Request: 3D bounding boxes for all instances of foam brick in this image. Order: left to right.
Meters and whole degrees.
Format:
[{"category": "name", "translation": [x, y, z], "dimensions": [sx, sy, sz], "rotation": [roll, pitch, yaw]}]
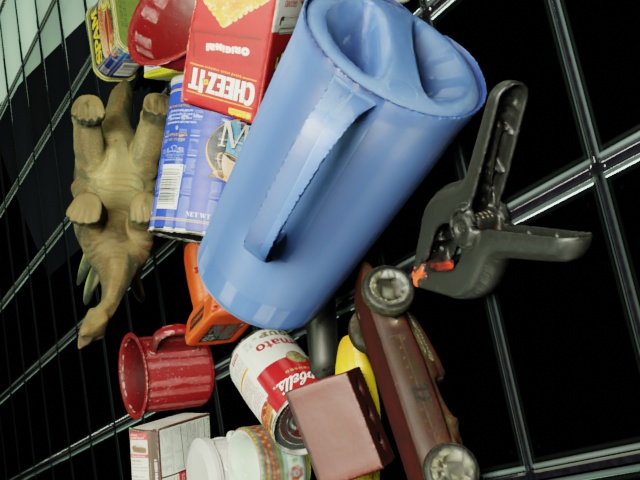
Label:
[{"category": "foam brick", "translation": [0.016, 0.140, 0.804], "dimensions": [0.078, 0.051, 0.053], "rotation": [68, -167, 7]}]

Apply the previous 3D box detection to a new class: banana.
[{"category": "banana", "translation": [0.023, 0.179, 0.863], "dimensions": [0.070, 0.037, 0.198], "rotation": [33, 120, 57]}]

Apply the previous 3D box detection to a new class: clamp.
[{"category": "clamp", "translation": [-0.006, 0.001, 0.899], "dimensions": [0.165, 0.036, 0.210], "rotation": [53, 135, 50]}, {"category": "clamp", "translation": [0.105, -0.022, 0.693], "dimensions": [0.172, 0.039, 0.120], "rotation": [-37, 57, 57]}]

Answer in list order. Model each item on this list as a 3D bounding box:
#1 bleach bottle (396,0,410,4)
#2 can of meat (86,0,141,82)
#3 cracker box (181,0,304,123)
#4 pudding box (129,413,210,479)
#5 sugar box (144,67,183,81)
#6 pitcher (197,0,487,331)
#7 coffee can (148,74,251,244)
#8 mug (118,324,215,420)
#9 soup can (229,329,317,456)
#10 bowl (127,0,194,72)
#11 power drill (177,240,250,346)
[{"category": "bleach bottle", "translation": [0.098, -0.232, 0.664], "dimensions": [0.251, 0.067, 0.102], "rotation": [-14, 80, 59]}, {"category": "can of meat", "translation": [-0.238, -0.253, 1.286], "dimensions": [0.084, 0.057, 0.102], "rotation": [-27, 69, 56]}, {"category": "cracker box", "translation": [-0.033, -0.214, 0.803], "dimensions": [0.164, 0.072, 0.214], "rotation": [-48, -27, -62]}, {"category": "pudding box", "translation": [-0.155, 0.234, 1.123], "dimensions": [0.039, 0.113, 0.090], "rotation": [-5, 87, 21]}, {"category": "sugar box", "translation": [-0.157, -0.263, 1.149], "dimensions": [0.093, 0.048, 0.176], "rotation": [7, 95, 61]}, {"category": "pitcher", "translation": [-0.003, -0.043, 0.749], "dimensions": [0.243, 0.149, 0.145], "rotation": [-58, 41, 38]}, {"category": "coffee can", "translation": [-0.093, -0.068, 0.959], "dimensions": [0.103, 0.102, 0.140], "rotation": [-1, 79, 62]}, {"category": "mug", "translation": [-0.163, 0.135, 1.154], "dimensions": [0.093, 0.081, 0.117], "rotation": [58, 140, 43]}, {"category": "soup can", "translation": [-0.030, 0.129, 0.925], "dimensions": [0.102, 0.068, 0.068], "rotation": [46, 131, 52]}, {"category": "bowl", "translation": [-0.096, -0.206, 0.951], "dimensions": [0.162, 0.055, 0.162], "rotation": [-26, 45, 28]}, {"category": "power drill", "translation": [-0.108, -0.001, 1.069], "dimensions": [0.185, 0.057, 0.187], "rotation": [129, 134, -56]}]
